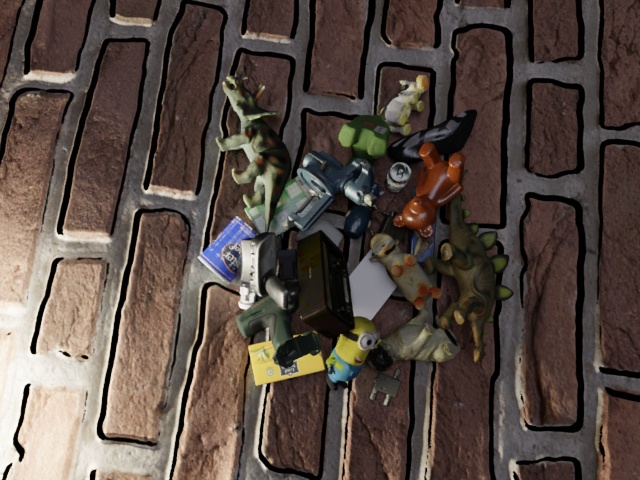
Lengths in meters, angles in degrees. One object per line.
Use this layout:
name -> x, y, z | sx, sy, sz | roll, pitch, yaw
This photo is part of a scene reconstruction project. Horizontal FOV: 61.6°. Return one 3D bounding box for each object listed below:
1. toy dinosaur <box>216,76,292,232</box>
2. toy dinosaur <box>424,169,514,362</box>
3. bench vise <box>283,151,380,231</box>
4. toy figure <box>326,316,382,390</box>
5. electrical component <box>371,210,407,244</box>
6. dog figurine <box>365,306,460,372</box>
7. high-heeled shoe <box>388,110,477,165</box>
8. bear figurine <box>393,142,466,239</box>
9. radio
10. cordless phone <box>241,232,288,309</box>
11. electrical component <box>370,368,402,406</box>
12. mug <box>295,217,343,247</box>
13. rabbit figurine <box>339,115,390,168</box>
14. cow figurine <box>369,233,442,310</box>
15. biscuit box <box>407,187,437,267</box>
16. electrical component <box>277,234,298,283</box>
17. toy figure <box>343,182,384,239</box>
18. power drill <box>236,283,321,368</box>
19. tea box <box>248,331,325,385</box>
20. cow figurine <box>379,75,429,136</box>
toy dinosaur -> -0.145, -0.217, 1.375 | 0.192, 0.131, 0.405 | -26, 82, -3
toy dinosaur -> 0.355, 0.054, 1.291 | 0.198, 0.105, 0.471 | -4, 82, -30
bench vise -> 0.014, -0.104, 1.289 | 0.224, 0.128, 0.240 | 39, 79, 15
toy figure -> 0.068, 0.261, 1.249 | 0.089, 0.082, 0.180 | 35, 110, 16
electrical component -> 0.176, -0.030, 1.369 | 0.078, 0.045, 0.102 | 23, 81, -23
dog figurine -> 0.221, 0.267, 1.293 | 0.172, 0.121, 0.190 | 43, 111, -13
high-heeled shoe -> 0.297, -0.277, 1.418 | 0.145, 0.086, 0.249 | 26, 59, 36
bear figurine -> 0.256, -0.113, 1.280 | 0.120, 0.131, 0.196 | 30, 73, 32
radio -> 0.013, 0.103, 1.236 | 0.073, 0.131, 0.230 | -25, 44, 23
cordless phone -> -0.115, 0.070, 1.234 | 0.089, 0.184, 0.146 | -5, 110, -24
electrical component -> 0.161, 0.349, 1.299 | 0.063, 0.021, 0.094 | 23, 80, 6
mug -> -0.003, -0.004, 1.347 | 0.107, 0.081, 0.109 | 26, 73, -1
rabbit figurine -> 0.104, -0.227, 1.366 | 0.121, 0.170, 0.159 | 18, 38, 3
cow figurine -> 0.190, 0.064, 1.256 | 0.085, 0.127, 0.195 | -39, 94, -4
biscuit box -> 0.258, -0.035, 1.356 | 0.059, 0.063, 0.202 | 5, 78, 0
electrical component -> -0.080, 0.045, 1.342 | 0.048, 0.074, 0.119 | -4, 76, 2
toy figure -> 0.109, -0.079, 1.370 | 0.064, 0.058, 0.154 | 35, 74, -31
power drill -> -0.071, 0.186, 1.259 | 0.232, 0.085, 0.207 | -24, 42, -11
tea box -> -0.078, 0.282, 1.294 | 0.170, 0.068, 0.098 | -14, 79, -3
cow figurine -> 0.220, -0.363, 1.422 | 0.098, 0.068, 0.167 | 21, 76, 37
